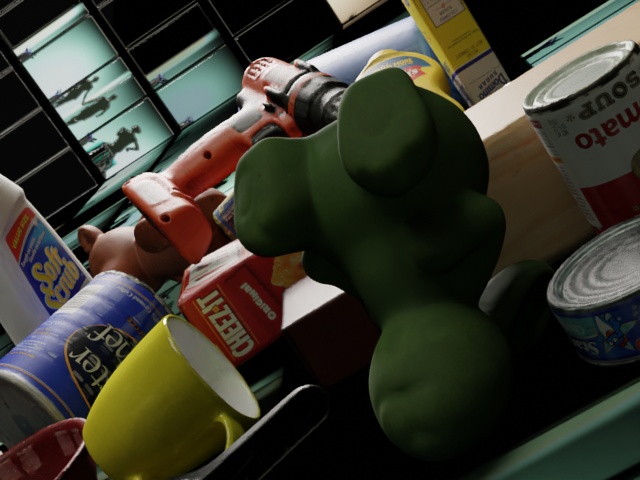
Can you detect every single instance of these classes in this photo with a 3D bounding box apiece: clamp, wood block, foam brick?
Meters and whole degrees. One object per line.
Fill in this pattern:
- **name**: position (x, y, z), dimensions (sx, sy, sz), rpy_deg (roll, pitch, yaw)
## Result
- **clamp**: position (-0.066, 0.149, 0.560), dimensions (0.172, 0.039, 0.120), rpy_deg (-37, 9, 14)
- **wood block**: position (0.164, -0.064, 0.647), dimensions (0.206, 0.090, 0.091), rpy_deg (-32, 14, 6)
- **foam brick**: position (0.010, 0.053, 0.687), dimensions (0.051, 0.053, 0.078), rpy_deg (-32, 14, 7)

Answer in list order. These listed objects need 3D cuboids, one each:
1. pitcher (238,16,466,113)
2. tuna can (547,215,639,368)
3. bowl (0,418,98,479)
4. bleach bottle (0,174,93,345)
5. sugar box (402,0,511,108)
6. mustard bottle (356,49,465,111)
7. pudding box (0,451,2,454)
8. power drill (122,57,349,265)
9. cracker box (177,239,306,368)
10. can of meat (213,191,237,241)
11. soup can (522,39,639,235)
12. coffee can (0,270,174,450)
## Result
- **pitcher**: position (0.036, -0.147, 1.160), dimensions (0.243, 0.149, 0.144), rpy_deg (-22, -25, 32)
- **tuna can**: position (0.152, 0.020, 0.505), dimensions (0.086, 0.033, 0.086), rpy_deg (-32, 13, 8)
- **bowl**: position (-0.203, 0.190, 0.702), dimensions (0.162, 0.055, 0.162), rpy_deg (-32, 14, 9)
- **bleach bottle**: position (-0.262, 0.035, 0.953), dimensions (0.068, 0.251, 0.102), rpy_deg (-25, 16, 34)
- **sugar box**: position (0.122, -0.190, 0.987), dimensions (0.048, 0.176, 0.093), rpy_deg (-30, 13, 6)
- **mustard bottle**: position (0.077, -0.126, 0.993), dimensions (0.096, 0.058, 0.191), rpy_deg (-25, 36, 8)
- **pudding box**: position (-0.300, 0.214, 0.883), dimensions (0.090, 0.039, 0.114), rpy_deg (-36, 16, -11)
- **power drill**: position (-0.056, -0.066, 0.851), dimensions (0.187, 0.057, 0.185), rpy_deg (-41, 32, -11)
- **cracker box**: position (-0.005, 0.001, 0.826), dimensions (0.213, 0.072, 0.164), rpy_deg (-34, 7, -1)
- **can of meat**: position (-0.043, -0.037, 0.953), dimensions (0.084, 0.057, 0.102), rpy_deg (-49, -5, 10)
- **soup can**: position (0.161, -0.046, 0.564), dimensions (0.068, 0.102, 0.068), rpy_deg (-32, 14, 9)
- **coffee can**: position (-0.192, 0.106, 0.864), dimensions (0.103, 0.103, 0.140), rpy_deg (-20, 20, 46)
